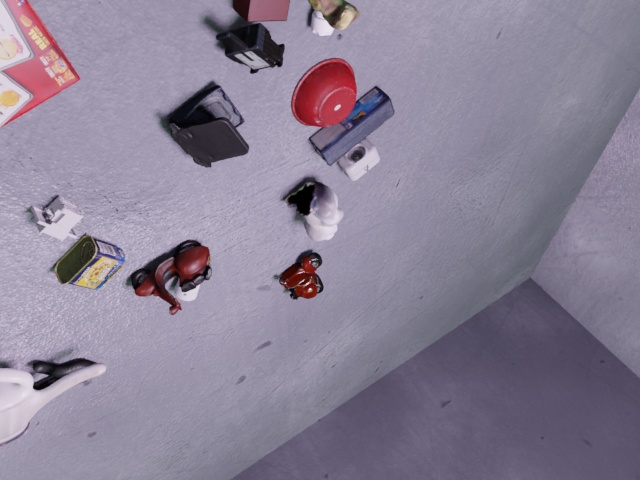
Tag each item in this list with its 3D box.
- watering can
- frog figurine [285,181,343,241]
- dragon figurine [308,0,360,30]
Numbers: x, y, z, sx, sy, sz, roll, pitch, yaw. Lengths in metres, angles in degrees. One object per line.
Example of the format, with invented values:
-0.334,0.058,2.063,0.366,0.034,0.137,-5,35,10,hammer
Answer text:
-0.646,0.344,1.085,0.348,0.106,0.219,2,130,-29,watering can
0.004,-0.064,1.265,0.157,0.138,0.124,43,67,-40,frog figurine
-0.061,-0.409,0.665,0.121,0.247,0.407,-43,151,15,dragon figurine
